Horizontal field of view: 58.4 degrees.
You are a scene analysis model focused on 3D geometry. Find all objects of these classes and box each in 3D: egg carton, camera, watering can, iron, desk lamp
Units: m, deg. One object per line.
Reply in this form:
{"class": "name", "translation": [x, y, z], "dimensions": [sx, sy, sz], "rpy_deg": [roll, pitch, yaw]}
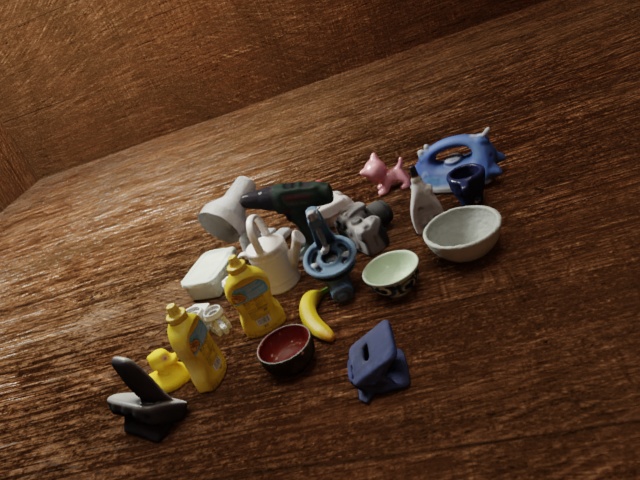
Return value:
{"class": "egg carton", "translation": [0.018, -0.077, 1.577], "dimensions": [0.150, 0.069, 0.107], "rpy_deg": [-29, 28, -12]}
{"class": "camera", "translation": [0.120, -0.046, 1.410], "dimensions": [0.137, 0.101, 0.142], "rpy_deg": [-33, 29, -20]}
{"class": "watering can", "translation": [-0.118, 0.023, 1.359], "dimensions": [0.173, 0.194, 0.100], "rpy_deg": [-24, 27, -2]}
{"class": "iron", "translation": [0.341, -0.208, 1.491], "dimensions": [0.257, 0.142, 0.119], "rpy_deg": [-7, 31, 28]}
{"class": "desk lamp", "translation": [-0.204, -0.049, 1.534], "dimensions": [0.117, 0.214, 0.204], "rpy_deg": [1, 35, 38]}

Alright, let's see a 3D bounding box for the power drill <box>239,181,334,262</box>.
{"class": "power drill", "translation": [-0.063, -0.053, 1.440], "dimensions": [0.229, 0.209, 0.075], "rpy_deg": [-17, 28, 11]}

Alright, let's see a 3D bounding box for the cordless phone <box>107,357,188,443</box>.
{"class": "cordless phone", "translation": [-0.349, 0.279, 1.078], "dimensions": [0.147, 0.185, 0.094], "rpy_deg": [-4, 33, 32]}

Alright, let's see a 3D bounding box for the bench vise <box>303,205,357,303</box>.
{"class": "bench vise", "translation": [0.001, 0.010, 1.265], "dimensions": [0.121, 0.220, 0.206], "rpy_deg": [-29, 28, -12]}

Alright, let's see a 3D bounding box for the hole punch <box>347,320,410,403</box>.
{"class": "hole punch", "translation": [0.093, 0.206, 0.982], "dimensions": [0.101, 0.091, 0.108], "rpy_deg": [-19, 27, 7]}

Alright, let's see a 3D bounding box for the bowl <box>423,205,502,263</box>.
{"class": "bowl", "translation": [0.308, -0.002, 1.216], "dimensions": [0.167, 0.075, 0.167], "rpy_deg": [-18, 27, 10]}

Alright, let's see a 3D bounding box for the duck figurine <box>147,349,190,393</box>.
{"class": "duck figurine", "translation": [-0.329, 0.268, 1.194], "dimensions": [0.104, 0.086, 0.077], "rpy_deg": [-23, 27, 0]}

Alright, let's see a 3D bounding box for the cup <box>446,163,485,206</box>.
{"class": "cup", "translation": [0.356, -0.117, 1.367], "dimensions": [0.091, 0.095, 0.118], "rpy_deg": [-11, 29, 21]}

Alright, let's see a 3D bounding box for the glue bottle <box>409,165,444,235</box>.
{"class": "glue bottle", "translation": [0.238, -0.097, 1.333], "dimensions": [0.078, 0.173, 0.037], "rpy_deg": [-16, 28, 12]}

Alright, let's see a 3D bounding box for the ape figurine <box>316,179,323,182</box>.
{"class": "ape figurine", "translation": [0.004, -0.132, 1.663], "dimensions": [0.076, 0.092, 0.077], "rpy_deg": [-38, 31, -28]}

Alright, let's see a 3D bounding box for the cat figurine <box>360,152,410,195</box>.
{"class": "cat figurine", "translation": [0.180, -0.193, 1.612], "dimensions": [0.127, 0.118, 0.067], "rpy_deg": [-17, 28, 11]}
